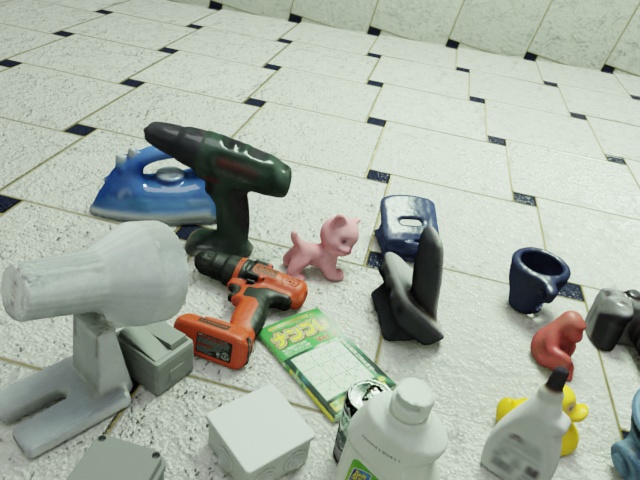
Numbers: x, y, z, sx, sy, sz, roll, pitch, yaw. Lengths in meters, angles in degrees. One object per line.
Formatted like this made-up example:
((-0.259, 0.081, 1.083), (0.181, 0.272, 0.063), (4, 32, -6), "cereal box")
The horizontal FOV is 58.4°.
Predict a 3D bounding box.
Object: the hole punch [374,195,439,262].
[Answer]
((0.159, -0.020, 1.018), (0.109, 0.091, 0.101), (3, 34, -10), "hole punch")

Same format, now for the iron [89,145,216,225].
((-0.269, -0.112, 1.001), (0.259, 0.141, 0.118), (-4, 36, -20), "iron")

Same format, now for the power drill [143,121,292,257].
((-0.164, -0.073, 0.908), (0.229, 0.208, 0.075), (8, 33, -2), "power drill")

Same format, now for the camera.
((0.494, 0.138, 0.855), (0.143, 0.101, 0.137), (11, 33, 3), "camera")

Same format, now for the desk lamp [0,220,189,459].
((-0.251, 0.094, 0.628), (0.117, 0.213, 0.204), (31, 39, 30), "desk lamp")

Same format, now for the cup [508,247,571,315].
((0.342, 0.080, 0.910), (0.091, 0.095, 0.117), (8, 33, -3), "cup")

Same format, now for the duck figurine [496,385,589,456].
((0.276, 0.210, 0.704), (0.104, 0.086, 0.077), (15, 34, 9), "duck figurine")

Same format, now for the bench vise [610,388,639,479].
((0.457, 0.186, 0.664), (0.208, 0.220, 0.121), (-13, 39, -31), "bench vise")

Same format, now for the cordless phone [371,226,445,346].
((0.140, 0.045, 0.828), (0.094, 0.185, 0.147), (0, 34, -14), "cordless phone")

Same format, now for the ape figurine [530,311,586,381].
((0.349, 0.142, 0.820), (0.078, 0.092, 0.076), (-19, 42, -36), "ape figurine")

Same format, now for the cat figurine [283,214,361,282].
((0.008, 0.003, 0.919), (0.128, 0.118, 0.067), (-3, 35, -19), "cat figurine")

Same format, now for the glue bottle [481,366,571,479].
((0.236, 0.203, 0.625), (0.078, 0.173, 0.037), (29, 38, 27), "glue bottle")
